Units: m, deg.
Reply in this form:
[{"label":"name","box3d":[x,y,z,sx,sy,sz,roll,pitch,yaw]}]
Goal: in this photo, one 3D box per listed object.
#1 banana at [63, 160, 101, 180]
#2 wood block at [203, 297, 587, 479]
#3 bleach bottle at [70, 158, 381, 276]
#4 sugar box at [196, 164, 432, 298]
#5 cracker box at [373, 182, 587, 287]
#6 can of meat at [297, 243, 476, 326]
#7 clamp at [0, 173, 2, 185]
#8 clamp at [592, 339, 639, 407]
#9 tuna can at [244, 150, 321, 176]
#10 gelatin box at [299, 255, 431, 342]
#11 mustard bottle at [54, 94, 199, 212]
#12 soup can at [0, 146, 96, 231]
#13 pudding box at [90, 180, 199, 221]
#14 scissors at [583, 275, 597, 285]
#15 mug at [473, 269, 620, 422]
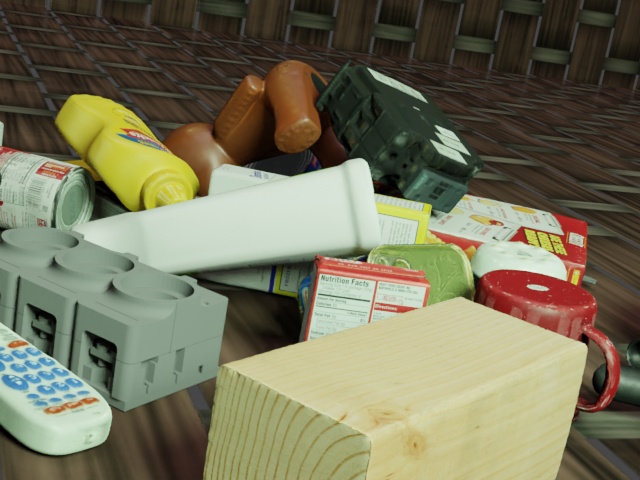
[{"label":"banana","box3d":[-0.218,-0.059,1.026,0.070,0.037,0.197,1,8,24]},{"label":"wood block","box3d":[0.046,0.099,0.553,0.091,0.090,0.205,21,20,35]},{"label":"bleach bottle","box3d":[-0.085,-0.002,0.777,0.251,0.068,0.102,-10,-5,0]},{"label":"sugar box","box3d":[-0.006,0.001,0.859,0.176,0.093,0.048,13,14,8]},{"label":"cracker box","box3d":[0.126,0.008,0.960,0.214,0.072,0.164,14,17,11]},{"label":"can of meat","box3d":[0.046,0.040,0.763,0.101,0.057,0.084,-1,-13,-41]},{"label":"clamp","box3d":[-0.244,0.028,0.621,0.036,0.164,0.210,38,-13,-14]},{"label":"clamp","box3d":[0.272,0.114,0.733,0.172,0.039,0.120,21,20,34]},{"label":"tuna can","box3d":[-0.037,-0.068,1.099,0.086,0.086,0.033,29,-18,50]},{"label":"gelatin box","box3d":[0.025,0.058,0.682,0.073,0.089,0.030,8,15,-7]},{"label":"mustard bottle","box3d":[-0.153,-0.062,0.897,0.096,0.058,0.192,31,6,-37]},{"label":"soup can","box3d":[-0.249,-0.040,0.896,0.102,0.068,0.068,14,16,14]},{"label":"pudding box","box3d":[-0.147,-0.022,0.949,0.114,0.039,0.089,24,21,40]},{"label":"scissors","box3d":[0.189,0.007,1.100,0.202,0.016,0.096,15,16,17]},{"label":"mug","box3d":[0.149,0.073,0.720,0.093,0.081,0.117,-6,22,-44]}]
